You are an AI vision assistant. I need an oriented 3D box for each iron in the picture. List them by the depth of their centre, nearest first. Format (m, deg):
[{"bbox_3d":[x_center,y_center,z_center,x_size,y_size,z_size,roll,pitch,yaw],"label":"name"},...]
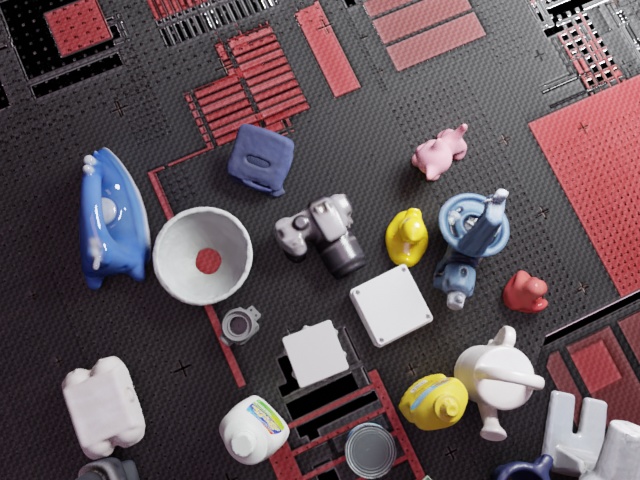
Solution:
[{"bbox_3d":[-0.366,-0.053,0.959,0.118,0.141,0.258,-11,81,-4],"label":"iron"}]

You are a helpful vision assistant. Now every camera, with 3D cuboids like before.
[{"bbox_3d":[0.009,0.004,0.986,0.143,0.101,0.137,-28,82,-7],"label":"camera"}]

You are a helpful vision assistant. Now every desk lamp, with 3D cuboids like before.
[{"bbox_3d":[0.428,0.351,0.886,0.118,0.213,0.203,11,80,0],"label":"desk lamp"}]

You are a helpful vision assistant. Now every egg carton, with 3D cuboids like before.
[{"bbox_3d":[-0.352,0.274,0.938,0.107,0.069,0.150,-23,82,-6],"label":"egg carton"}]

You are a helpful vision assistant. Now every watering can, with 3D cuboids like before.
[{"bbox_3d":[0.288,0.227,0.911,0.101,0.194,0.173,-7,80,-3],"label":"watering can"}]

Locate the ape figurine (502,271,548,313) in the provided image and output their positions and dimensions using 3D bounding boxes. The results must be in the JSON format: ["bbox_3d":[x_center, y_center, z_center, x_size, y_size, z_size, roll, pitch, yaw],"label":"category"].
[{"bbox_3d":[0.362,0.089,0.991,0.076,0.092,0.078,-12,81,-4],"label":"ape figurine"}]

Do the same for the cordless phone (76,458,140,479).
[{"bbox_3d":[-0.331,0.412,0.856,0.094,0.185,0.147,-23,82,-6],"label":"cordless phone"}]

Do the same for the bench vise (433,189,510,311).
[{"bbox_3d":[0.260,0.008,0.936,0.121,0.219,0.207,-2,80,-3],"label":"bench vise"}]

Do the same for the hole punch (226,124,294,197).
[{"bbox_3d":[-0.103,-0.139,1.011,0.108,0.091,0.101,20,80,1],"label":"hole punch"}]

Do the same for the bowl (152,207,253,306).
[{"bbox_3d":[-0.196,0.031,0.985,0.167,0.074,0.167,0,80,-2],"label":"bowl"}]

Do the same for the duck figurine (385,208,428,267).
[{"bbox_3d":[0.157,-0.007,1.002,0.077,0.086,0.104,9,80,-1],"label":"duck figurine"}]

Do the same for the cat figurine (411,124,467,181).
[{"bbox_3d":[0.214,-0.157,1.014,0.128,0.117,0.067,-43,84,-9],"label":"cat figurine"}]

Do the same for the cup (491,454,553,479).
[{"bbox_3d":[0.325,0.391,0.934,0.091,0.095,0.118,41,81,5],"label":"cup"}]
